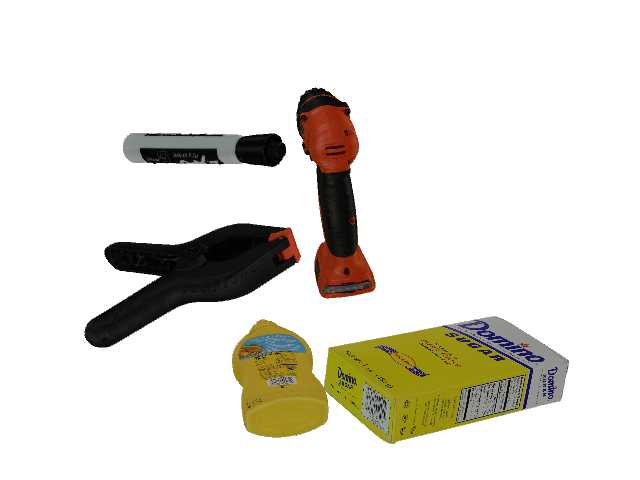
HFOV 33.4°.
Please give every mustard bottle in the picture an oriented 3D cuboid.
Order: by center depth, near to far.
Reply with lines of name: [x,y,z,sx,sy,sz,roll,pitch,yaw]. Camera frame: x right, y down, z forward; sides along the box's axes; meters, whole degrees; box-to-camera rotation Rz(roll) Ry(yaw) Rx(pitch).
mustard bottle: [-0.055,0.152,1.262,0.096,0.058,0.192,-7,30,-9]

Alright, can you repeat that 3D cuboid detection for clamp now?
clamp: [-0.103,0.030,0.822,0.172,0.039,0.120,-12,40,17]

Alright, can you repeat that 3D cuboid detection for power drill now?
power drill: [0.011,-0.050,1.061,0.057,0.188,0.184,-9,21,-1]

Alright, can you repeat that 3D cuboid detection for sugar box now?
sugar box: [0.102,0.107,0.853,0.175,0.048,0.093,-10,27,-31]

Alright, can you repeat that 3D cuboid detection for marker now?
marker: [-0.070,-0.054,0.634,0.121,0.020,0.020,5,3,37]
